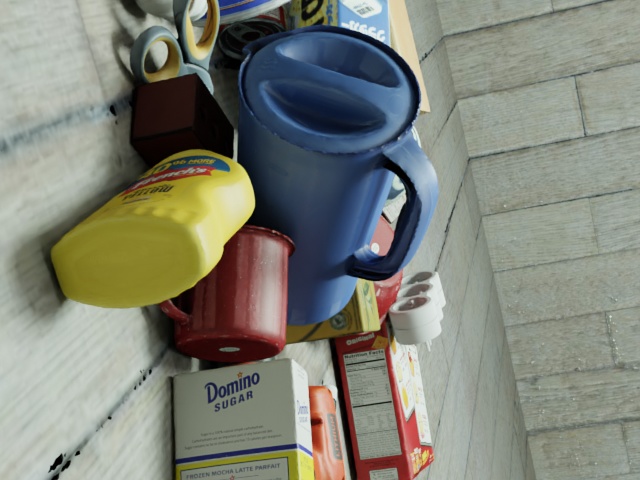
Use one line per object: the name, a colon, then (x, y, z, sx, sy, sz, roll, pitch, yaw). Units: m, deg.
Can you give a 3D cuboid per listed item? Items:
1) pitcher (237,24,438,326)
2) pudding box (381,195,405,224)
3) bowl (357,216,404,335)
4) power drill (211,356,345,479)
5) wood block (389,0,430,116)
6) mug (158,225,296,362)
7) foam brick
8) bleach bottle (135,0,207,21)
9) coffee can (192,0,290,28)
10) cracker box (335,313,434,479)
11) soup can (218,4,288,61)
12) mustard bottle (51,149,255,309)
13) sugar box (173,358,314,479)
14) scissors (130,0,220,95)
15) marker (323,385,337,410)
pitcher: (0.000, -0.033, 0.845, 0.243, 0.145, 0.149, 101, -11, -51)
pudding box: (0.056, -0.068, 1.171, 0.090, 0.039, 0.113, 51, 5, 12)
bowl: (0.038, 0.016, 1.130, 0.161, 0.055, 0.162, 28, 48, -37)
power drill: (-0.037, 0.141, 0.888, 0.187, 0.057, 0.184, 44, 36, -63)
wood block: (0.048, -0.230, 1.170, 0.090, 0.090, 0.206, -10, 87, -71)
mug: (-0.073, 0.039, 0.776, 0.117, 0.093, 0.081, 21, 61, -43)
foam brick: (-0.101, -0.078, 0.800, 0.078, 0.051, 0.053, 57, 27, -57)
bleach bottle: (-0.137, -0.239, 0.762, 0.250, 0.068, 0.102, 52, 31, -66)
coffee can: (-0.083, -0.263, 0.896, 0.102, 0.103, 0.140, -72, 148, -61)
cracker box: (0.074, 0.171, 1.258, 0.164, 0.072, 0.214, 12, 67, -75)
soup can: (-0.065, -0.231, 1.012, 0.068, 0.068, 0.102, 49, 33, -63)
mustard bottle: (-0.094, -0.018, 0.696, 0.191, 0.096, 0.058, -61, 137, -68)
sugar box: (-0.051, 0.175, 0.734, 0.048, 0.093, 0.176, 55, 29, -61)
scissors: (-0.108, -0.115, 0.848, 0.096, 0.016, 0.202, -41, 153, -32)
marker: (0.006, 0.201, 1.078, 0.020, 0.020, 0.121, 65, 21, -44)
